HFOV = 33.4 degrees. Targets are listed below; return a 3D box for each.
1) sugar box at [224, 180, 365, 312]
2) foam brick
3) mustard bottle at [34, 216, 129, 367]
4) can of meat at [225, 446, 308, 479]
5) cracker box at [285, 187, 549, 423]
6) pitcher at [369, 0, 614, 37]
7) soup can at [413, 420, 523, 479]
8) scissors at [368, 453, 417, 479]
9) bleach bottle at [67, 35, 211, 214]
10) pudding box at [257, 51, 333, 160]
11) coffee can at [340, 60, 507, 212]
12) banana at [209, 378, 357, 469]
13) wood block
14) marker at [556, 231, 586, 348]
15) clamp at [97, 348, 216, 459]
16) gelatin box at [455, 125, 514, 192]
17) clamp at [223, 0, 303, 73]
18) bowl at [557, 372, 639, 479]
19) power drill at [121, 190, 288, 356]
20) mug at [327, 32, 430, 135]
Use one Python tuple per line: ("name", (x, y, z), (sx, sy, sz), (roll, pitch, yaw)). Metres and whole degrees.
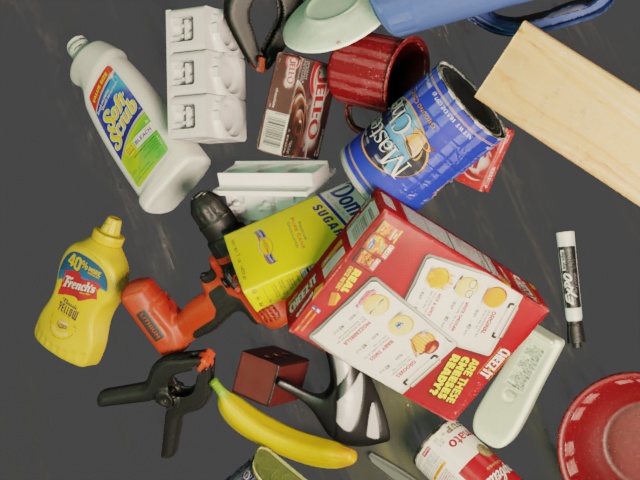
("sugar box", (-0.008, 0.001, 1.149), (0.176, 0.048, 0.093), (-26, 47, 2))
("foam brick", (-0.056, 0.157, 1.232), (0.053, 0.078, 0.051), (18, 97, 24))
("mustard bottle", (-0.294, 0.058, 1.364), (0.096, 0.058, 0.192), (29, 103, 25))
("can of meat", (-0.063, 0.302, 1.234), (0.102, 0.057, 0.084), (41, 114, -12))
("cracker box", (0.097, 0.068, 1.094), (0.213, 0.072, 0.164), (31, 110, -19))
("pitcher", (0.172, -0.281, 1.066), (0.243, 0.144, 0.149), (-15, 83, 23))
("soup can", (0.157, 0.246, 1.124), (0.102, 0.068, 0.068), (41, 108, 27))
("scissors", (0.133, 0.311, 1.171), (0.202, 0.016, 0.096), (16, 97, 26))
("bleach bottle", (-0.244, -0.156, 1.333), (0.103, 0.068, 0.251), (-47, 69, 19))
("pudding box", (-0.024, -0.150, 1.204), (0.039, 0.089, 0.113), (20, 100, 27))
("coffee can", (0.105, -0.099, 1.096), (0.140, 0.102, 0.103), (-40, 73, 24))
("banana", (-0.045, 0.225, 1.238), (0.198, 0.069, 0.037), (23, 64, 19))
("wood block", (0.267, -0.119, 1.039), (0.206, 0.090, 0.090), (36, 107, 14))
("marker", (0.259, 0.051, 1.100), (0.020, 0.020, 0.121), (-7, 88, 27))
("clamp", (-0.178, 0.196, 1.295), (0.172, 0.039, 0.120), (-33, 111, 29))
("gelatin box", (0.154, -0.101, 1.146), (0.089, 0.030, 0.073), (28, 104, 24))
("clamp", (-0.051, -0.299, 1.219), (0.036, 0.164, 0.210), (-133, 40, -64))
("bowl", (0.319, 0.207, 1.052), (0.162, 0.055, 0.162), (0, 91, 27))
("power drill", (-0.143, 0.049, 1.256), (0.188, 0.057, 0.184), (-26, 104, 29))
("mug", (0.059, -0.171, 1.163), (0.082, 0.093, 0.117), (19, 104, 31))
